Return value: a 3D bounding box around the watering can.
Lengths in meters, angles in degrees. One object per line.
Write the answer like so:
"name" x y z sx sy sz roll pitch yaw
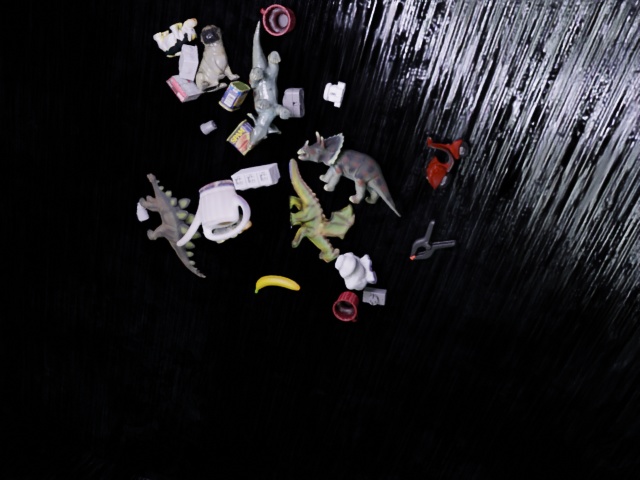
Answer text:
"watering can" -0.415 -0.102 1.947 0.346 0.103 0.227 -14 76 23

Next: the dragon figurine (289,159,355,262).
"dragon figurine" 0.006 -0.095 1.883 0.243 0.124 0.403 0 114 -1

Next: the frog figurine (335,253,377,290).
"frog figurine" 0.111 0.112 1.874 0.121 0.159 0.139 -17 71 53
